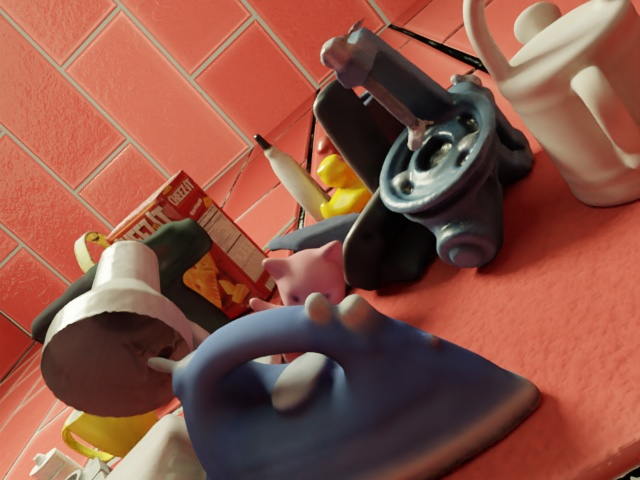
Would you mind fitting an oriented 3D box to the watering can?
[{"bbox_3d":[0.177,-0.128,0.413,0.101,0.194,0.172,-42,17,5],"label":"watering can"}]

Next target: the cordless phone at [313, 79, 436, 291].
[{"bbox_3d":[0.040,-0.055,0.568,0.094,0.185,0.148,-20,28,53],"label":"cordless phone"}]

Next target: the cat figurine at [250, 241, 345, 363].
[{"bbox_3d":[-0.015,0.056,0.542,0.127,0.118,0.067,-29,22,41],"label":"cat figurine"}]

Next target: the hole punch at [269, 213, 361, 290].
[{"bbox_3d":[0.006,0.002,0.673,0.101,0.091,0.108,-49,17,-18],"label":"hole punch"}]

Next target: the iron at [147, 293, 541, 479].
[{"bbox_3d":[-0.006,0.094,0.385,0.257,0.141,0.119,-31,21,36],"label":"iron"}]

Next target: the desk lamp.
[{"bbox_3d":[-0.146,0.103,0.563,0.118,0.214,0.203,-40,17,11],"label":"desk lamp"}]

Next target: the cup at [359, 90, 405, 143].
[{"bbox_3d":[0.094,-0.198,0.956,0.092,0.095,0.117,-52,19,-28],"label":"cup"}]

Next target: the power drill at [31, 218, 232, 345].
[{"bbox_3d":[-0.197,0.095,0.712,0.230,0.209,0.075,-48,17,-14],"label":"power drill"}]

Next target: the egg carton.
[{"bbox_3d":[-0.137,0.222,0.505,0.107,0.069,0.150,-47,17,-12],"label":"egg carton"}]

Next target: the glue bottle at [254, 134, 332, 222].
[{"bbox_3d":[-0.040,-0.098,0.884,0.037,0.173,0.078,-40,17,12],"label":"glue bottle"}]

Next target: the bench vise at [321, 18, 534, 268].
[{"bbox_3d":[0.090,-0.104,0.511,0.121,0.220,0.207,-35,18,25],"label":"bench vise"}]

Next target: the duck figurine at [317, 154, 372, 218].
[{"bbox_3d":[0.031,-0.081,0.831,0.105,0.086,0.077,-48,17,-15],"label":"duck figurine"}]

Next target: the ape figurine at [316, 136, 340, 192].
[{"bbox_3d":[0.028,-0.133,0.955,0.076,0.092,0.077,-51,18,-25],"label":"ape figurine"}]
